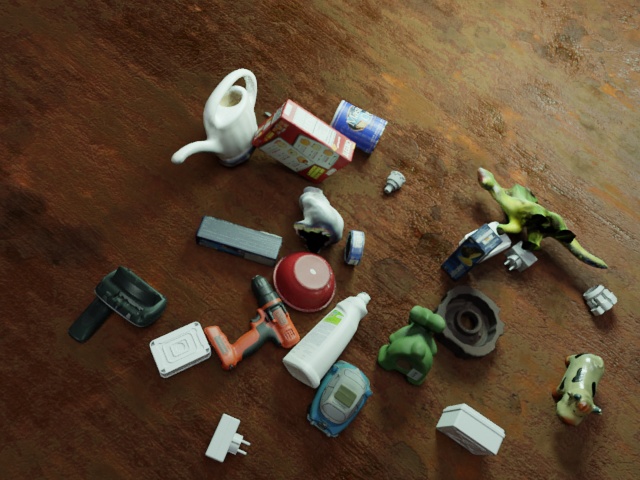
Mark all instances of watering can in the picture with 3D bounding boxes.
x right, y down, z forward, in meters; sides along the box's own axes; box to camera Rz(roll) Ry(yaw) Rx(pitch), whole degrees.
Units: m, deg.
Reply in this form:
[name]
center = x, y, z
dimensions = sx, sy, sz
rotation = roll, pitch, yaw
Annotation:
[watering can]
center = -0.246, -0.268, 1.289
dimensions = 0.104, 0.219, 0.354
rotation = 18, 62, 18

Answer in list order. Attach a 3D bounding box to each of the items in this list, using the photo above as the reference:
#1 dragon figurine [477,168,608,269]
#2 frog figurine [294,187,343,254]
[dragon figurine]
center = 0.596, -0.076, 1.418
dimensions = 0.408, 0.120, 0.249
rotation = 27, 39, -12
[frog figurine]
center = 0.004, -0.065, 1.301
dimensions = 0.136, 0.121, 0.163
rotation = 38, 47, -30
